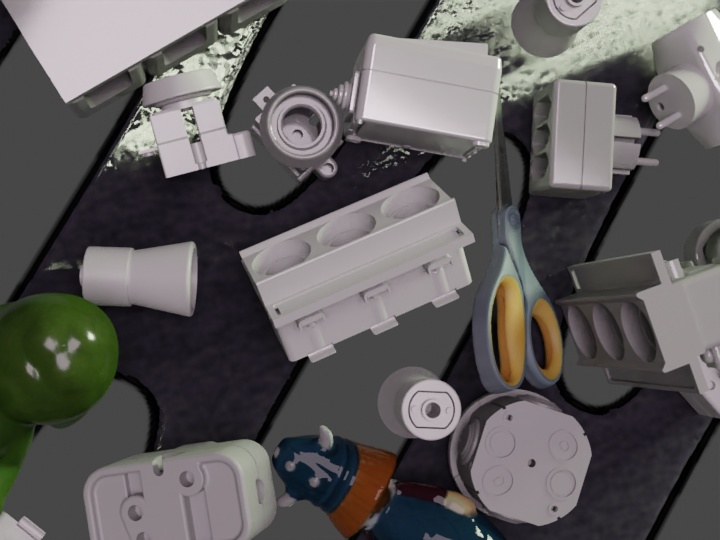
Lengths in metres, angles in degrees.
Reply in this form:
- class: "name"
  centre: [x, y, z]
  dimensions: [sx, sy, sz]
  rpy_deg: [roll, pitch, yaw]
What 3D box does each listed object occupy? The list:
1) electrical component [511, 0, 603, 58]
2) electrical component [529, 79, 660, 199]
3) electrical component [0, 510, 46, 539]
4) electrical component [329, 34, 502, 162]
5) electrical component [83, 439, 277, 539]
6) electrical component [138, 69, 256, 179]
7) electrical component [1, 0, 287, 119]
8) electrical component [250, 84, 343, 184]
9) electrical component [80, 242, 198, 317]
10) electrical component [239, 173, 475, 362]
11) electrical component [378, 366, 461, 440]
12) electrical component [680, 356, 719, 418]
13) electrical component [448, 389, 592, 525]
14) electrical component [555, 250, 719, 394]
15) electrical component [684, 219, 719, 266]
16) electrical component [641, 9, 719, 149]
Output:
- class: "electrical component"
  centre: [0.122, -0.158, 0.657]
  dimensions: [0.044, 0.065, 0.044]
  rpy_deg: [0, 88, -7]
- class: "electrical component"
  centre: [0.149, -0.078, 0.667]
  dimensions: [0.077, 0.047, 0.065]
  rpy_deg: [4, 87, -7]
- class: "electrical component"
  centre: [-0.174, 0.195, 0.603]
  dimensions: [0.121, 0.079, 0.063]
  rpy_deg: [40, 62, -4]
- class: "electrical component"
  centre: [0.030, -0.106, 0.644]
  dimensions: [0.096, 0.062, 0.061]
  rpy_deg: [9, 86, -7]
- class: "electrical component"
  centre: [-0.099, 0.129, 0.611]
  dimensions: [0.095, 0.059, 0.053]
  rpy_deg: [-10, 88, 13]
- class: "electrical component"
  centre: [-0.101, -0.086, 0.635]
  dimensions: [0.066, 0.048, 0.055]
  rpy_deg: [-16, 97, -8]
- class: "electrical component"
  centre: [-0.125, -0.166, 0.627]
  dimensions: [0.150, 0.062, 0.089]
  rpy_deg: [-32, 92, -8]
- class: "electrical component"
  centre: [-0.036, -0.082, 0.638]
  dimensions: [0.048, 0.055, 0.066]
  rpy_deg: [-43, 94, -7]
- class: "electrical component"
  centre: [-0.130, 0.004, 0.630]
  dimensions: [0.065, 0.044, 0.044]
  rpy_deg: [2, 87, -3]
- class: "electrical component"
  centre: [0.000, 0.000, 0.632]
  dimensions: [0.121, 0.078, 0.063]
  rpy_deg: [-23, 121, -8]
- class: "electrical component"
  centre: [0.037, 0.080, 0.636]
  dimensions: [0.044, 0.065, 0.044]
  rpy_deg: [0, 87, -7]
- class: "electrical component"
  centre: [0.232, 0.053, 0.657]
  dimensions: [0.066, 0.077, 0.047]
  rpy_deg: [-43, 93, -7]
- class: "electrical component"
  centre: [0.097, 0.113, 0.650]
  dimensions: [0.080, 0.051, 0.080]
  rpy_deg: [0, 88, -8]
- class: "electrical component"
  centre: [0.170, 0.027, 0.628]
  dimensions: [0.063, 0.121, 0.078]
  rpy_deg: [-19, 90, -10]
- class: "electrical component"
  centre: [0.233, -0.011, 0.671]
  dimensions: [0.045, 0.055, 0.045]
  rpy_deg: [0, 88, -8]
- class: "electrical component"
  centre: [0.208, -0.112, 0.672]
  dimensions: [0.079, 0.043, 0.077]
  rpy_deg: [-29, 92, -26]
